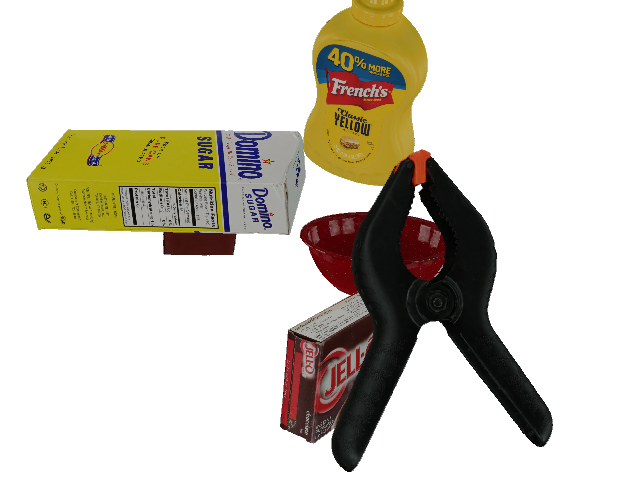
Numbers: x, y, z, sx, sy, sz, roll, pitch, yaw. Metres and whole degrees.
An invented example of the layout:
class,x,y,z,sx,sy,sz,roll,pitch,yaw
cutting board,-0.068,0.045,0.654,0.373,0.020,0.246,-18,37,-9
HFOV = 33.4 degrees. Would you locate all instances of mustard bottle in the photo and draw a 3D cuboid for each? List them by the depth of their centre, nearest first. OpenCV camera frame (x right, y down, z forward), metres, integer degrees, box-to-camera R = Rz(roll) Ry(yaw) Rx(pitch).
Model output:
class,x,y,z,sx,sy,sz,roll,pitch,yaw
mustard bottle,0.040,-0.137,0.893,0.096,0.192,0.058,22,46,15

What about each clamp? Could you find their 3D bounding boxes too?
class,x,y,z,sx,sy,sz,roll,pitch,yaw
clamp,0.050,0.041,0.571,0.120,0.171,0.039,-14,-5,-17

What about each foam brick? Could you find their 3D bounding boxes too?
class,x,y,z,sx,sy,sz,roll,pitch,yaw
foam brick,-0.131,-0.018,1.153,0.078,0.051,0.053,1,27,-8

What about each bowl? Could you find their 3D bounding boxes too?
class,x,y,z,sx,sy,sz,roll,pitch,yaw
bowl,0.059,0.019,1.099,0.162,0.055,0.162,2,18,-1

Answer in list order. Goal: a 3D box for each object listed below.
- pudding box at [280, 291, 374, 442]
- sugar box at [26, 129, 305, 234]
class,x,y,z,sx,sy,sz,roll,pitch,yaw
pudding box,0.015,0.098,0.863,0.039,0.090,0.113,19,27,28
sugar box,-0.103,-0.043,0.741,0.176,0.048,0.093,-1,28,7
